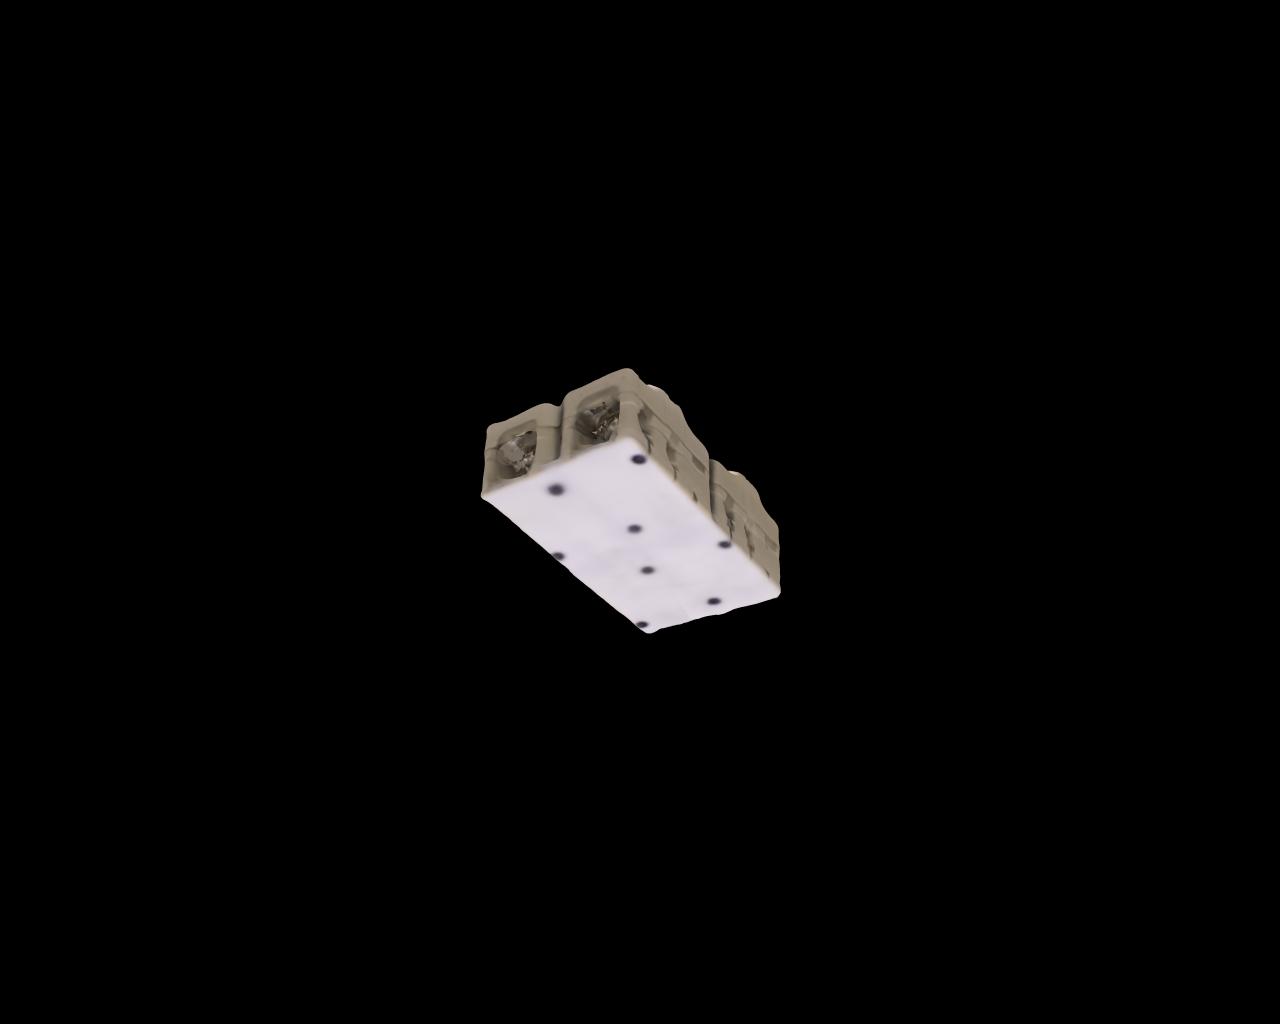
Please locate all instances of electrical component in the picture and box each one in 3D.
[{"bbox_3d":[0.001,-0.003,0.650,0.105,0.060,0.186,-20,-40,25],"label":"electrical component"}]
